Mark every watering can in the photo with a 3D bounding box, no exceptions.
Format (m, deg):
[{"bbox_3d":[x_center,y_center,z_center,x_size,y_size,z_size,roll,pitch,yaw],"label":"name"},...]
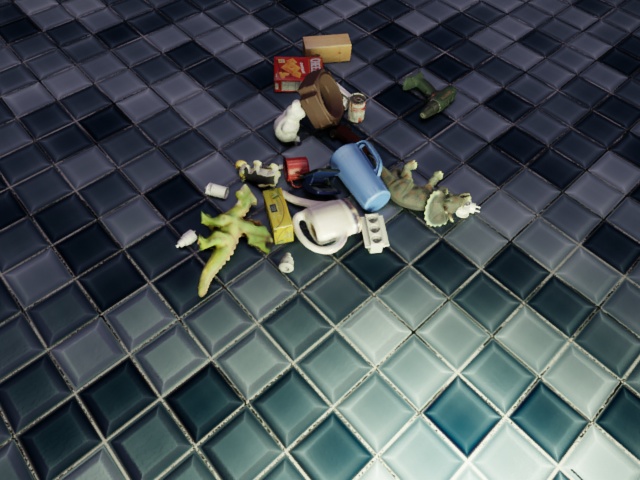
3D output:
[{"bbox_3d":[0.005,-0.088,1.749,0.225,0.101,0.355,-16,47,-15],"label":"watering can"}]

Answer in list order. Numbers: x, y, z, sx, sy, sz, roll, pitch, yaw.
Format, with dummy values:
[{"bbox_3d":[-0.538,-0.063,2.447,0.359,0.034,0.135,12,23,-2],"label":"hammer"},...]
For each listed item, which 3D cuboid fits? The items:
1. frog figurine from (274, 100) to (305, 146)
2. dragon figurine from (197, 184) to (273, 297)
[{"bbox_3d":[-0.119,-0.456,1.974,0.123,0.155,0.141,5,53,1],"label":"frog figurine"},{"bbox_3d":[-0.272,-0.003,1.682,0.243,0.119,0.419,2,61,-11],"label":"dragon figurine"}]
